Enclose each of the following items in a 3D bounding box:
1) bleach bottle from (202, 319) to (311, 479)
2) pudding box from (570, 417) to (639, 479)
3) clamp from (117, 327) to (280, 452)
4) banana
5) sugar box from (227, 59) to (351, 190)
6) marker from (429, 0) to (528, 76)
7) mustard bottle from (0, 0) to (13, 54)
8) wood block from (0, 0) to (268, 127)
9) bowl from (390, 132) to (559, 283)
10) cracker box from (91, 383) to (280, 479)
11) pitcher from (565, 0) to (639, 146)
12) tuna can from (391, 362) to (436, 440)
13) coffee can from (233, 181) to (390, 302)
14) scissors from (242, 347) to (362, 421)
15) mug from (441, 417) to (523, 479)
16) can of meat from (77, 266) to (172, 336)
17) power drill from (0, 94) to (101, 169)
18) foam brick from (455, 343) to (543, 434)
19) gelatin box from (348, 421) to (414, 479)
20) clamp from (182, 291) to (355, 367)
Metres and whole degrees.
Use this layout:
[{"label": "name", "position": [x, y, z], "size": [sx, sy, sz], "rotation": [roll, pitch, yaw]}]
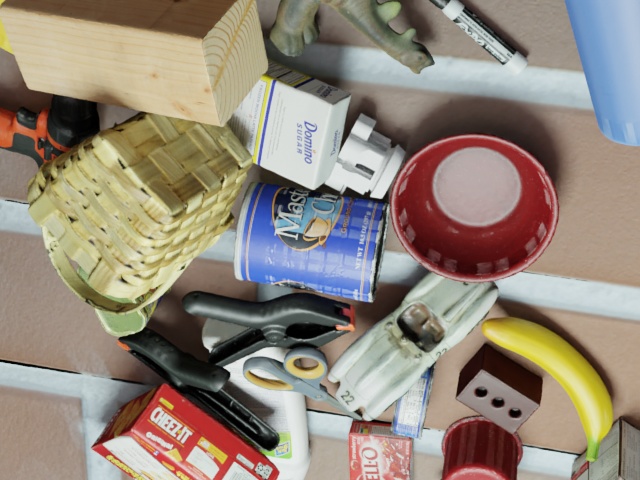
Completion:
[{"label": "bleach bottle", "position": [-0.066, 0.198, 1.223], "size": [0.103, 0.068, 0.251], "rotation": [1, 121, 13]}, {"label": "pudding box", "position": [0.307, 0.255, 1.140], "size": [0.039, 0.113, 0.090], "rotation": [34, 120, -3]}, {"label": "clamp", "position": [-0.137, 0.151, 1.149], "size": [0.210, 0.036, 0.164], "rotation": [23, 155, 39]}, {"label": "banana", "position": [0.250, 0.140, 1.119], "size": [0.197, 0.069, 0.037], "rotation": [49, 148, -9]}, {"label": "sugar box", "position": [-0.062, -0.126, 1.024], "size": [0.176, 0.048, 0.093], "rotation": [25, 123, 18]}, {"label": "marker", "position": [0.141, -0.197, 0.982], "size": [0.121, 0.020, 0.020], "rotation": [38, 119, -10]}, {"label": "mustard bottle", "position": [-0.252, -0.263, 1.012], "size": [0.096, 0.058, 0.192], "rotation": [28, 120, -5]}, {"label": "wood block", "position": [-0.162, -0.176, 0.934], "size": [0.206, 0.090, 0.090], "rotation": [13, 138, 23]}, {"label": "bowl", "position": [0.152, -0.040, 1.045], "size": [0.162, 0.055, 0.162], "rotation": [6, 120, 10]}, {"label": "cracker box", "position": [-0.156, 0.247, 1.209], "size": [0.164, 0.072, 0.214], "rotation": [39, 154, -9]}, {"label": "pitcher", "position": [0.276, -0.210, 0.891], "size": [0.149, 0.144, 0.243], "rotation": [-4, 122, 28]}, {"label": "tuna can", "position": [0.102, 0.171, 1.156], "size": [0.034, 0.086, 0.086], "rotation": [11, 120, 8]}, {"label": "coffee can", "position": [-0.007, 0.001, 1.076], "size": [0.140, 0.102, 0.103], "rotation": [10, 120, 7]}, {"label": "scissors", "position": [0.006, 0.156, 1.149], "size": [0.201, 0.016, 0.096], "rotation": [24, 138, -37]}, {"label": "mug", "position": [0.170, 0.265, 1.194], "size": [0.093, 0.081, 0.117], "rotation": [44, 118, -13]}, {"label": "can of meat", "position": [-0.212, 0.041, 1.156], "size": [0.057, 0.084, 0.102], "rotation": [-14, 114, 19]}, {"label": "power drill", "position": [-0.309, -0.129, 1.070], "size": [0.187, 0.057, 0.185], "rotation": [25, 144, 2]}, {"label": "foam brick", "position": [0.193, 0.161, 1.149], "size": [0.078, 0.051, 0.053], "rotation": [31, 120, -6]}, {"label": "gelatin box", "position": [0.071, 0.256, 1.241], "size": [0.073, 0.030, 0.089], "rotation": [4, 119, 11]}, {"label": "clamp", "position": [-0.053, 0.080, 1.076], "size": [0.171, 0.039, 0.120], "rotation": [-13, 145, 13]}]
